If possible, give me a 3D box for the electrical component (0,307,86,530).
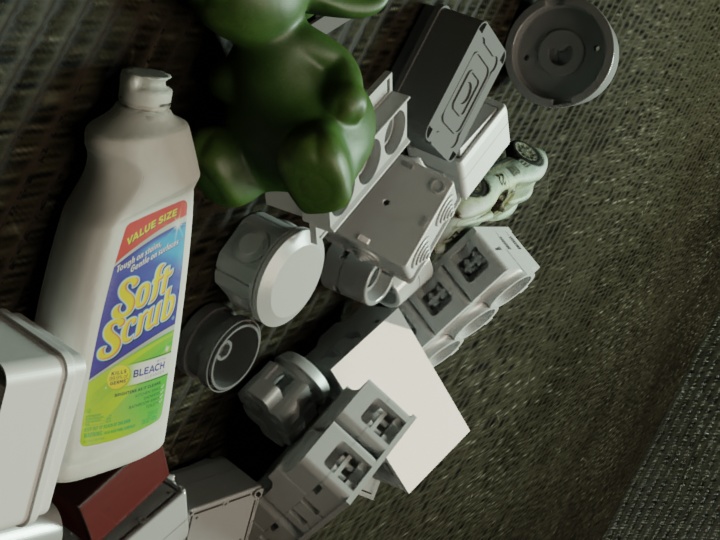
[{"bbox_3d":[-0.212,0.086,0.616,0.057,0.078,0.113,-5,118,-56],"label":"electrical component"}]

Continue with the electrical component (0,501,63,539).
[{"bbox_3d":[-0.241,0.188,0.693,0.077,0.043,0.079,4,111,-61],"label":"electrical component"}]

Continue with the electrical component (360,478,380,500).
[{"bbox_3d":[-0.015,0.190,1.069,0.064,0.081,0.042,-49,159,-76],"label":"electrical component"}]

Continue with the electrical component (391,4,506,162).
[{"bbox_3d":[0.068,-0.160,0.919,0.113,0.057,0.078,-63,153,-2],"label":"electrical component"}]

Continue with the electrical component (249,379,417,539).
[{"bbox_3d":[-0.041,0.178,0.936,0.105,0.060,0.186,-46,178,-40],"label":"electrical component"}]

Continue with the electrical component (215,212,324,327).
[{"bbox_3d":[-0.068,-0.001,0.824,0.080,0.051,0.080,-41,146,-37],"label":"electrical component"}]

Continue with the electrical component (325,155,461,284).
[{"bbox_3d":[0.025,-0.050,0.896,0.099,0.100,0.048,-60,166,-7],"label":"electrical component"}]

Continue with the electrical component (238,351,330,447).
[{"bbox_3d":[-0.063,0.107,0.922,0.057,0.058,0.078,-47,149,-24],"label":"electrical component"}]

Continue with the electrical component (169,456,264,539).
[{"bbox_3d":[-0.137,0.197,0.872,0.096,0.061,0.061,-9,121,-49],"label":"electrical component"}]

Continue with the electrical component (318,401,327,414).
[{"bbox_3d":[0.000,0.115,1.053,0.083,0.047,0.075,-51,149,-24],"label":"electrical component"}]

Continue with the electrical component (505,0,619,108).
[{"bbox_3d":[0.204,-0.213,1.066,0.060,0.108,0.108,-11,123,-65],"label":"electrical component"}]

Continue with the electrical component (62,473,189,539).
[{"bbox_3d":[-0.171,0.186,0.793,0.096,0.062,0.061,-38,143,-41],"label":"electrical component"}]

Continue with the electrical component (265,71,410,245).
[{"bbox_3d":[-0.018,-0.089,0.809,0.121,0.063,0.078,-52,152,-39],"label":"electrical component"}]

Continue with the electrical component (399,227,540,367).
[{"bbox_3d":[0.097,0.029,1.067,0.150,0.061,0.089,-45,161,23],"label":"electrical component"}]

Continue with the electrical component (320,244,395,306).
[{"bbox_3d":[0.000,0.000,0.950,0.055,0.047,0.055,-41,146,-37],"label":"electrical component"}]

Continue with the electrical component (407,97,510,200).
[{"bbox_3d":[0.094,-0.125,0.992,0.096,0.062,0.061,-52,151,-22],"label":"electrical component"}]

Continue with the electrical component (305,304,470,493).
[{"bbox_3d":[0.022,0.117,0.998,0.089,0.062,0.150,-41,114,-25],"label":"electrical component"}]

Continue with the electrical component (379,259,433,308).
[{"bbox_3d":[0.032,0.002,1.004,0.047,0.055,0.055,-45,148,-26],"label":"electrical component"}]
